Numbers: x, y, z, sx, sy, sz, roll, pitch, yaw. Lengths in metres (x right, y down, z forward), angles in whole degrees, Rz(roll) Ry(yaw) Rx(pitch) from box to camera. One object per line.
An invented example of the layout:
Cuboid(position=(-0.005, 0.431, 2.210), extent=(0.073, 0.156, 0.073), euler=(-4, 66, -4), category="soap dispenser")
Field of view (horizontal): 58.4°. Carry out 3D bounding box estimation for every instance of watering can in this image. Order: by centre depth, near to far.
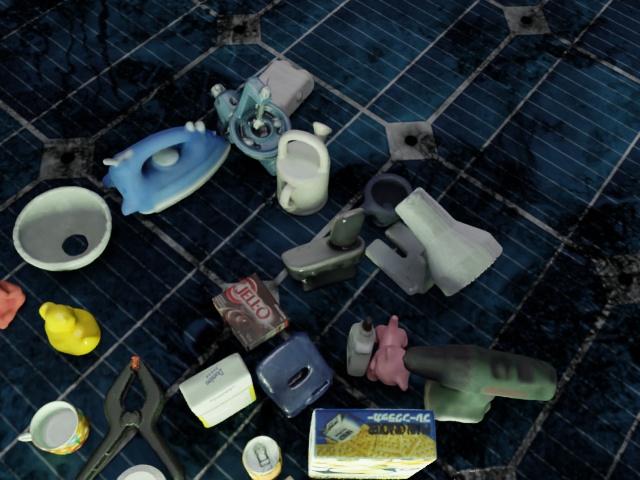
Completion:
Cuboid(position=(-0.030, -0.142, 1.058), extent=(0.101, 0.194, 0.173), euler=(3, 61, -1), category="watering can")

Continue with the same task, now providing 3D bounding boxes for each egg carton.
Cuboid(position=(-0.085, -0.314, 1.219), extent=(0.107, 0.069, 0.150), euler=(29, 64, 12), category="egg carton")

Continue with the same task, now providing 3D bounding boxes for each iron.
Cuboid(position=(-0.285, -0.162, 1.084), extent=(0.259, 0.141, 0.118), euler=(-34, 68, -19), category="iron")

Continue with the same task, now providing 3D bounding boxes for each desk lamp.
Cuboid(position=(0.186, 0.015, 0.974), extent=(0.203, 0.213, 0.118), euler=(42, 67, 18), category="desk lamp")

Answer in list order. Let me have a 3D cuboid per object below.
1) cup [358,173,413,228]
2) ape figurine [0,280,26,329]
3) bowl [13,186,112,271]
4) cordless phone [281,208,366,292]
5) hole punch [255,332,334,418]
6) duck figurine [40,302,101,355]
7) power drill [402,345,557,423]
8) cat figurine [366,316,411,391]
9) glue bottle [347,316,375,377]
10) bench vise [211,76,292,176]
Cuboid(position=(0.114, -0.058, 1.078), extent=(0.118, 0.095, 0.091), euler=(-31, 67, -18), category="cup")
Cuboid(position=(-0.542, 0.096, 0.958), extent=(0.078, 0.092, 0.076), euler=(-23, 65, -14), category="ape figurine")
Cuboid(position=(-0.451, -0.009, 1.030), extent=(0.167, 0.075, 0.167), euler=(1, 61, -2), category="bowl")
Cuboid(position=(0.009, 0.004, 0.987), extent=(0.148, 0.185, 0.094), euler=(-21, 64, -14), category="cordless phone")
Cuboid(position=(-0.038, 0.217, 0.922), extent=(0.109, 0.091, 0.101), euler=(-37, 69, -20), category="hole punch")
Cuboid(position=(-0.417, 0.140, 0.945), extent=(0.104, 0.086, 0.078), euler=(32, 64, 14), category="duck figurine")
Cuboid(position=(0.224, 0.217, 0.870), extent=(0.229, 0.208, 0.075), euler=(4, 61, -1), category="power drill")
Cuboid(position=(0.116, 0.186, 0.932), extent=(0.067, 0.118, 0.128), euler=(8, 61, 1), category="cat figurine")
Cuboid(position=(0.068, 0.159, 0.912), extent=(0.037, 0.173, 0.078), euler=(5, 61, 0), category="glue bottle")
Cuboid(position=(-0.144, -0.239, 1.090), extent=(0.207, 0.220, 0.122), euler=(27, 64, 11), category="bench vise")
